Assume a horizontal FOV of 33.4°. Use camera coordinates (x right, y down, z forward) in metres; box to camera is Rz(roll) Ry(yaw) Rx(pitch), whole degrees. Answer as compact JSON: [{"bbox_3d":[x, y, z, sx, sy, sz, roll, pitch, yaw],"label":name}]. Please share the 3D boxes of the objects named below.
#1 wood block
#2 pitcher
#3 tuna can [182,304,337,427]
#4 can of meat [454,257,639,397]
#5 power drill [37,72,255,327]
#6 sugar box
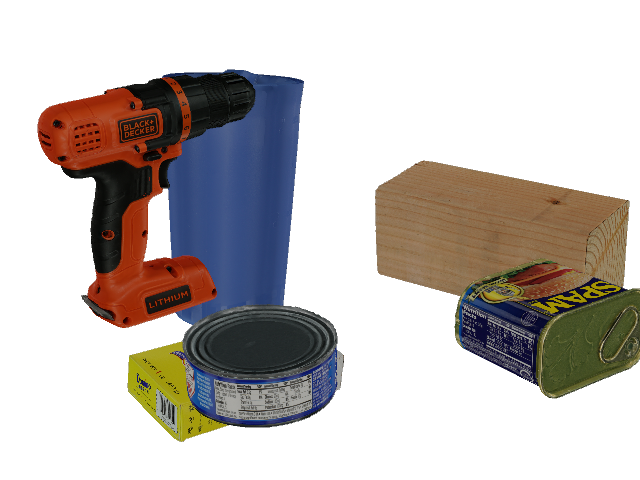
[{"bbox_3d":[0.159,-0.002,0.962,0.206,0.090,0.090,15,30,34],"label":"wood block"},{"bbox_3d":[-0.081,-0.044,1.038,0.149,0.243,0.145,-2,15,-17],"label":"pitcher"},{"bbox_3d":[-0.033,0.069,0.593,0.086,0.034,0.086,-1,22,0],"label":"tuna can"},{"bbox_3d":[0.152,0.054,0.709,0.101,0.057,0.084,-14,23,-32],"label":"can of meat"},{"bbox_3d":[-0.128,-0.036,0.854,0.184,0.188,0.057,-17,26,-32],"label":"power drill"},{"bbox_3d":[-0.075,0.119,0.967,0.175,0.048,0.093,-16,33,-35],"label":"sugar box"}]
